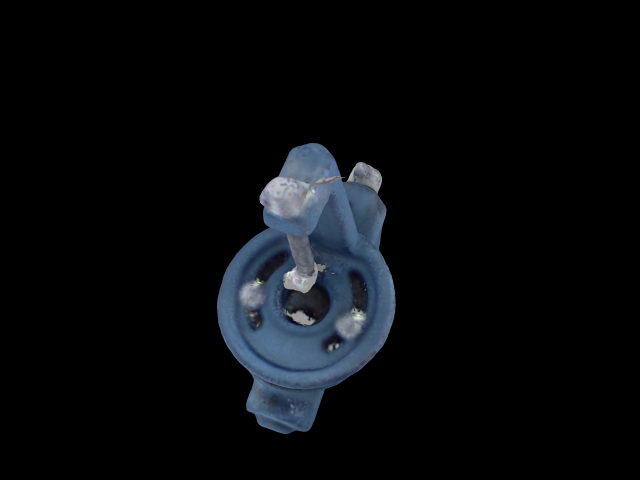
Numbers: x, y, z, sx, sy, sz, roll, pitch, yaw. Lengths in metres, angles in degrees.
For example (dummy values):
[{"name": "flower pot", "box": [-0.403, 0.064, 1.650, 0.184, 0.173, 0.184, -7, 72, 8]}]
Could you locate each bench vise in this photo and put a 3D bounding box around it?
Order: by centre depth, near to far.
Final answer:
[{"name": "bench vise", "box": [-0.008, 0.001, 0.400, 0.121, 0.220, 0.207, 2, 49, 2]}]
